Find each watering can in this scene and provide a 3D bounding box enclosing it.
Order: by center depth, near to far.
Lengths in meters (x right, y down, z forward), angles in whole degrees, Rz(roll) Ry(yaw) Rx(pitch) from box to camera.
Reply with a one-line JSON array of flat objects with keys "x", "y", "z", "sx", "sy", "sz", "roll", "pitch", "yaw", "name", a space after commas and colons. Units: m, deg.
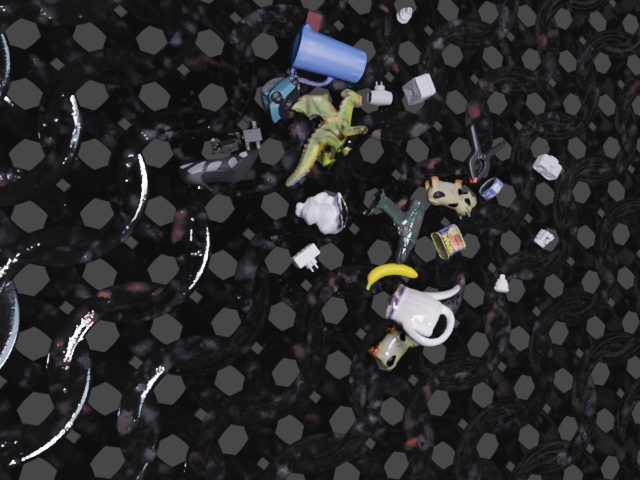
[{"x": 0.344, "y": 0.218, "z": 1.713, "sx": 0.225, "sy": 0.101, "sz": 0.354, "roll": 25, "pitch": 36, "yaw": 12, "name": "watering can"}]

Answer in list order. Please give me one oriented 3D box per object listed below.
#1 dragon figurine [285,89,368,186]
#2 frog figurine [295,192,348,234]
[{"x": -0.003, "y": -0.368, "z": 1.697, "sx": 0.414, "sy": 0.120, "sz": 0.244, "roll": -33, "pitch": 79, "yaw": -19, "name": "dragon figurine"}, {"x": 0.005, "y": -0.084, "z": 1.672, "sx": 0.159, "sy": 0.124, "sz": 0.136, "roll": -7, "pitch": 98, "yaw": 18, "name": "frog figurine"}]
